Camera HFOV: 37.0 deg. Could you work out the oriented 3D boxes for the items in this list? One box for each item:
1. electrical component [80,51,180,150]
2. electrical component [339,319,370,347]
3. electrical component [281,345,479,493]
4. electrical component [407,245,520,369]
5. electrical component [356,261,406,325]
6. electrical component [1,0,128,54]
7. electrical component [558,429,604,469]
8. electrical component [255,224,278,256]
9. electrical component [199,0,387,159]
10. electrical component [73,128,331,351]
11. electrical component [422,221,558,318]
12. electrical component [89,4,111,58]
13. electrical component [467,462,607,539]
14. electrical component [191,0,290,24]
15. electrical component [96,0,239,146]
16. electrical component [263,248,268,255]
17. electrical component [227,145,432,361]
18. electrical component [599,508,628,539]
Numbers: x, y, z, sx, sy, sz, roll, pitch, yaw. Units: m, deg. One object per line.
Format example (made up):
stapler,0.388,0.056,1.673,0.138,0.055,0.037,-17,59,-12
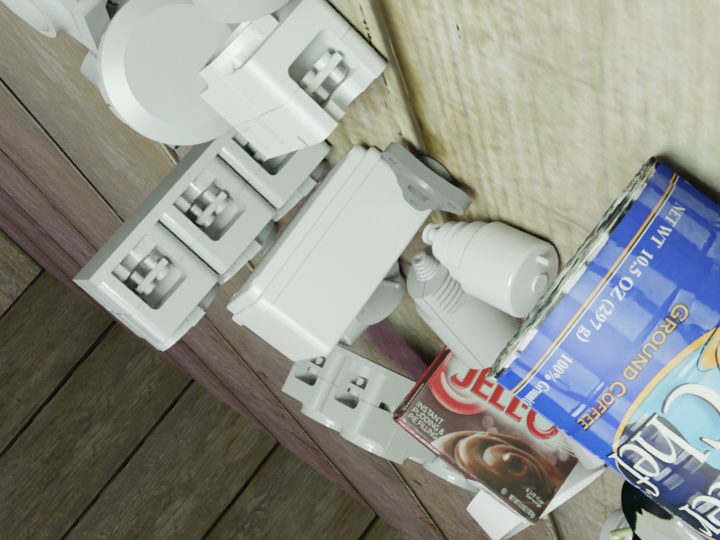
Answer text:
electrical component,-0.139,-0.116,0.708,0.077,0.043,0.079,40,166,-5
electrical component,-0.012,0.026,0.832,0.055,0.047,0.055,36,166,10
electrical component,0.039,0.120,0.869,0.186,0.060,0.105,28,175,-38
electrical component,0.056,0.018,0.638,0.081,0.043,0.043,48,164,-33
electrical component,0.000,0.000,0.723,0.077,0.044,0.079,45,165,-26
electrical component,-0.201,-0.201,0.556,0.186,0.060,0.105,37,166,7
electrical component,0.133,0.086,0.668,0.065,0.044,0.044,44,166,-2
electrical component,-0.094,-0.037,0.859,0.046,0.040,0.040,50,163,-21
electrical component,-0.037,-0.093,0.506,0.056,0.050,0.089,43,166,-16
electrical component,-0.092,-0.030,0.639,0.062,0.150,0.089,43,166,-15
electrical component,0.064,-0.006,0.548,0.078,0.040,0.040,28,163,39
electrical component,-0.156,-0.152,0.647,0.046,0.040,0.040,42,167,7
electrical component,0.131,0.166,0.820,0.064,0.099,0.099,42,168,15
electrical component,-0.086,-0.155,0.426,0.138,0.052,0.073,31,164,29
electrical component,-0.097,-0.106,0.561,0.080,0.080,0.051,44,171,-21
electrical component,-0.053,0.004,0.894,0.061,0.035,0.035,44,166,-30
electrical component,-0.019,-0.006,0.618,0.056,0.108,0.109,38,167,-7
electrical component,0.223,0.217,0.849,0.055,0.048,0.066,15,153,42
